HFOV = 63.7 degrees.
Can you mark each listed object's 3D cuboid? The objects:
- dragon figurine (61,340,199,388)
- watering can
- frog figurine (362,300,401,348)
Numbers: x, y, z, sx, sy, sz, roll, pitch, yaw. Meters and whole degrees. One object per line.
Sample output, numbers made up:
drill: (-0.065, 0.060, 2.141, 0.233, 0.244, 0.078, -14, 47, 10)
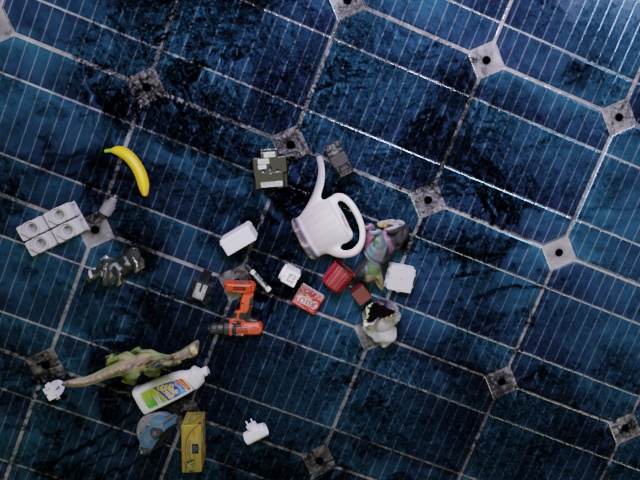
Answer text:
dragon figurine: (-0.559, 0.390, 1.617, 0.240, 0.412, 0.123, -22, 83, 39)
watering can: (0.005, -0.085, 1.688, 0.223, 0.103, 0.351, -30, 78, 8)
frog figurine: (0.215, 0.283, 1.752, 0.138, 0.125, 0.156, -36, 134, -6)
